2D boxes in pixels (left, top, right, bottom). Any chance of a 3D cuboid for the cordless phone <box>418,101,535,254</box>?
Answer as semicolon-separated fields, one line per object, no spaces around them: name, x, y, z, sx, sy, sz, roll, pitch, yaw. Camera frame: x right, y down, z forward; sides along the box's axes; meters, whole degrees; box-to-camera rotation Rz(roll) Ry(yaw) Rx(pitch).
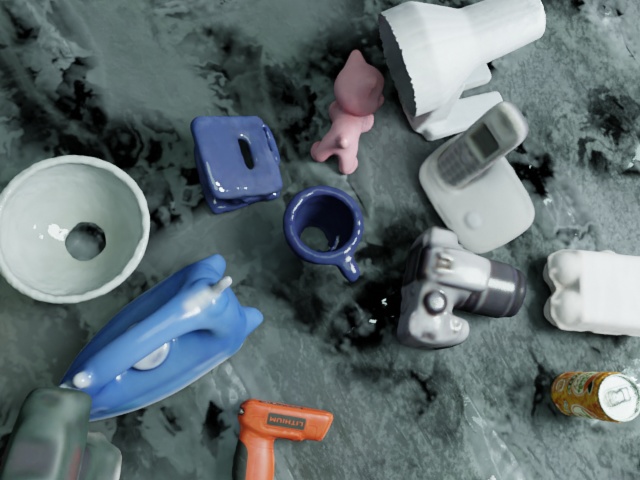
cordless phone;0.203;-0.072;0.677;0.094;0.185;0.147;-32;83;-14

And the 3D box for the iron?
iron;-0.188;0.115;0.599;0.258;0.141;0.118;-35;84;-14

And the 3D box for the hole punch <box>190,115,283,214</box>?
hole punch;-0.098;-0.098;0.688;0.101;0.091;0.108;-17;80;-11

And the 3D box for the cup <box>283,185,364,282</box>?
cup;0.006;0.002;0.677;0.092;0.095;0.118;-30;83;-13

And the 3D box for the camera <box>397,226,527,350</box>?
camera;0.173;0.064;0.684;0.137;0.100;0.143;14;75;-5

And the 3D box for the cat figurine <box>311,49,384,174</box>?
cat figurine;0.041;-0.161;0.709;0.067;0.117;0.128;19;75;-3

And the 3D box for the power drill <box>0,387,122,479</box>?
power drill;-0.245;0.252;0.524;0.075;0.208;0.230;6;76;-6

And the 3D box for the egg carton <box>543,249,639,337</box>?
egg carton;0.358;0.067;0.727;0.150;0.069;0.107;5;76;-7

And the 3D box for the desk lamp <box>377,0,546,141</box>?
desk lamp;0.159;-0.211;0.688;0.203;0.213;0.118;-18;80;-12

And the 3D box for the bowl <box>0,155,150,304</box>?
bowl;-0.273;-0.007;0.649;0.167;0.074;0.167;2;77;-8
